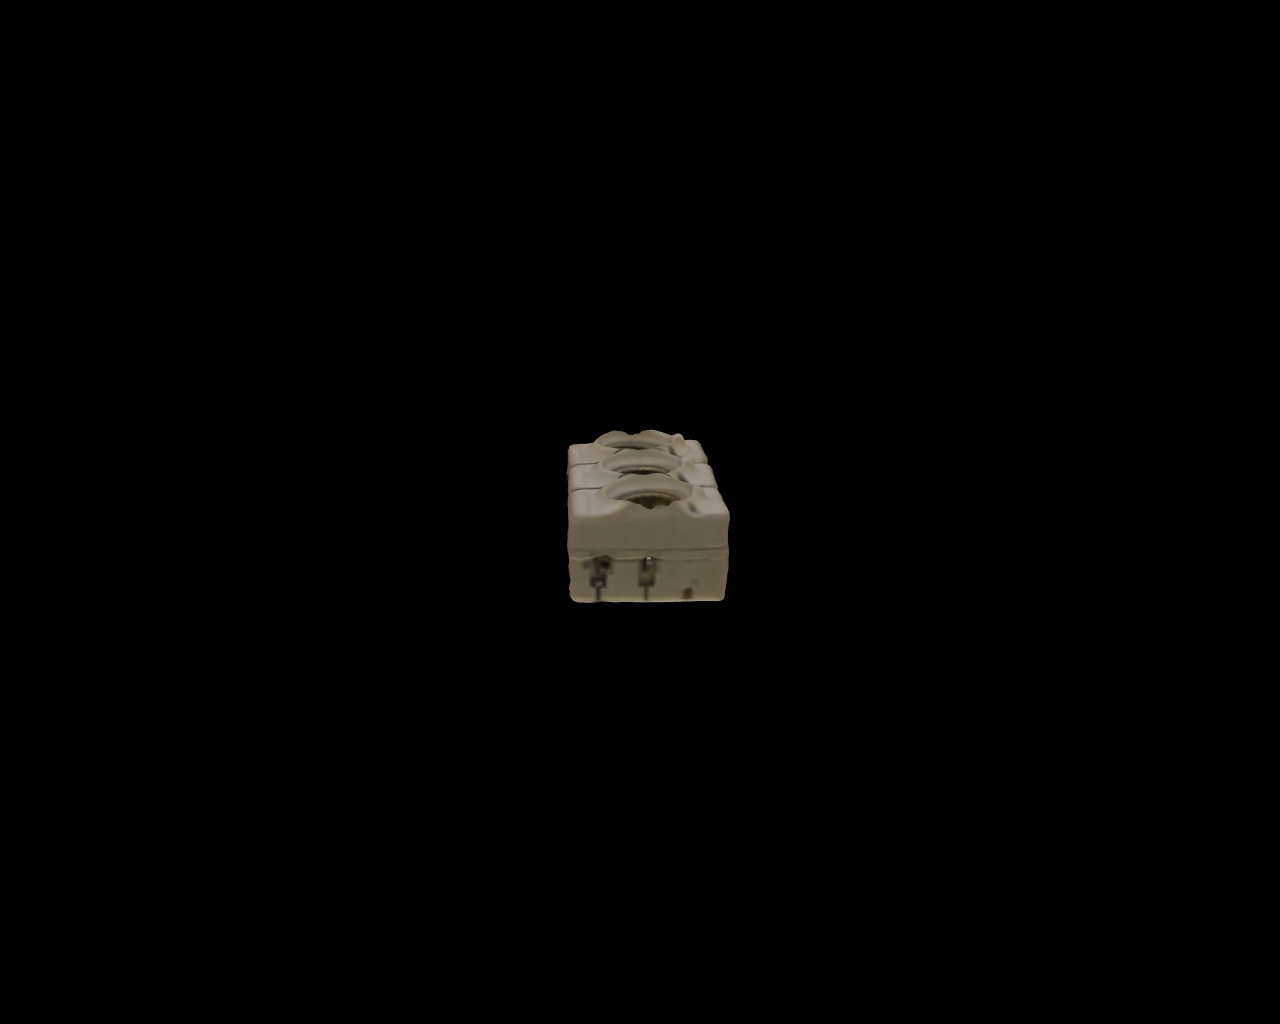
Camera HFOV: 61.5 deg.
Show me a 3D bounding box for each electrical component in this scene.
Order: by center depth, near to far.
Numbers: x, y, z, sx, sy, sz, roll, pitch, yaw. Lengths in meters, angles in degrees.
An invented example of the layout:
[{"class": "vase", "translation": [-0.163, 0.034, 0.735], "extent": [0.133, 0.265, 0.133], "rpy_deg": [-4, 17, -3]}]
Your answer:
[{"class": "electrical component", "translation": [0.001, -0.003, 0.650], "extent": [0.089, 0.061, 0.150], "rpy_deg": [-1, 20, -3]}]
